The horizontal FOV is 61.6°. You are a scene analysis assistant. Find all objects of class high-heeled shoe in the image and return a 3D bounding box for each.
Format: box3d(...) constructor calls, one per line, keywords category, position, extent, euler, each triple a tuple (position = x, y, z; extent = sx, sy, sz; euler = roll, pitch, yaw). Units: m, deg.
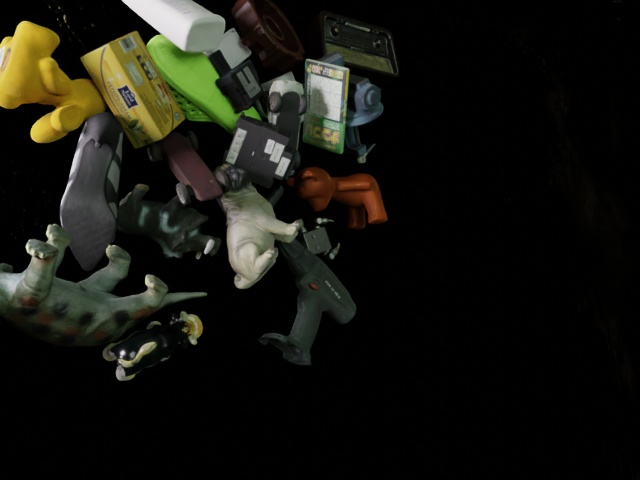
box3d(category="high-heeled shoe", position=(-0.372, -0.084, 0.890), extent=(0.086, 0.145, 0.248), euler=(9, 108, -20))

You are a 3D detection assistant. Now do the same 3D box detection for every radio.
box3d(category="radio", position=(0.079, -0.454, 1.289), extent=(0.229, 0.073, 0.131), euler=(1, 78, -35))

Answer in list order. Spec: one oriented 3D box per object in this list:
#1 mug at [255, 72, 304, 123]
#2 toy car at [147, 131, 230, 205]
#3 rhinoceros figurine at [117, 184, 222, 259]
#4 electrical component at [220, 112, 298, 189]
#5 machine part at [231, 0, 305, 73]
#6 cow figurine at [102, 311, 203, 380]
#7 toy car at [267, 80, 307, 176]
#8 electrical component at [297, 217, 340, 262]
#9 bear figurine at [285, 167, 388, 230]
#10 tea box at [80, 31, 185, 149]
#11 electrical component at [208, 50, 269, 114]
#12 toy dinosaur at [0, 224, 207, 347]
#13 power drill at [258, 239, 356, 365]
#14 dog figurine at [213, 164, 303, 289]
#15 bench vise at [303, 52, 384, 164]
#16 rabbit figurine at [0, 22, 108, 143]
box3d(category="mug", position=(-0.083, -0.285, 1.131), extent=(0.109, 0.081, 0.107), euler=(-42, 113, -40))
box3d(category="toy car", position=(-0.232, -0.125, 0.945), extent=(0.089, 0.053, 0.202), euler=(-21, 51, -29))
box3d(category="rhinoceros figurine", position=(-0.263, -0.025, 0.943), extent=(0.190, 0.073, 0.112), euler=(20, 66, -29))
box3d(category="electrical component", position=(-0.113, -0.168, 1.040), extent=(0.134, 0.114, 0.058), euler=(24, 24, -11))
box3d(category="machine part", position=(-0.108, -0.434, 1.126), extent=(0.179, 0.056, 0.179), euler=(39, 33, -33))
box3d(category="cow figurine", position=(-0.261, 0.163, 0.882), extent=(0.167, 0.098, 0.068), euler=(-27, 88, -36))
box3d(category="toy car", position=(-0.074, -0.222, 1.094), extent=(0.073, 0.056, 0.201), euler=(-4, 116, -29))
box3d(category="electrical component", position=(-0.003, -0.002, 1.136), extent=(0.078, 0.045, 0.102), euler=(-11, 84, -38))
box3d(category="bear figurine", position=(0.033, -0.089, 1.138), extent=(0.196, 0.120, 0.132), euler=(-4, 84, -34))
box3d(category="tea box", position=(-0.316, -0.256, 0.922), extent=(0.169, 0.068, 0.098), euler=(66, 26, -26))
box3d(category="electrical component", position=(-0.160, -0.313, 1.035), extent=(0.075, 0.048, 0.119), euler=(-48, 119, -40))
box3d(category="toy dinosaur", position=(-0.373, 0.097, 0.809), extent=(0.404, 0.131, 0.192), euler=(30, 102, -38))
box3d(category="power drill", position=(-0.041, 0.126, 1.064), extent=(0.232, 0.086, 0.207), euler=(42, 51, -22))
box3d(category="dog figurine", position=(-0.151, -0.028, 0.979), extent=(0.190, 0.121, 0.172), euler=(37, 64, 2))
box3d(category="bench vise", position=(0.055, -0.281, 1.190), extent=(0.129, 0.224, 0.240), euler=(-41, 133, -30))
box3d(category="rabbit figurine", position=(-0.422, -0.241, 0.867), extent=(0.173, 0.122, 0.162), euler=(18, 61, -51))
